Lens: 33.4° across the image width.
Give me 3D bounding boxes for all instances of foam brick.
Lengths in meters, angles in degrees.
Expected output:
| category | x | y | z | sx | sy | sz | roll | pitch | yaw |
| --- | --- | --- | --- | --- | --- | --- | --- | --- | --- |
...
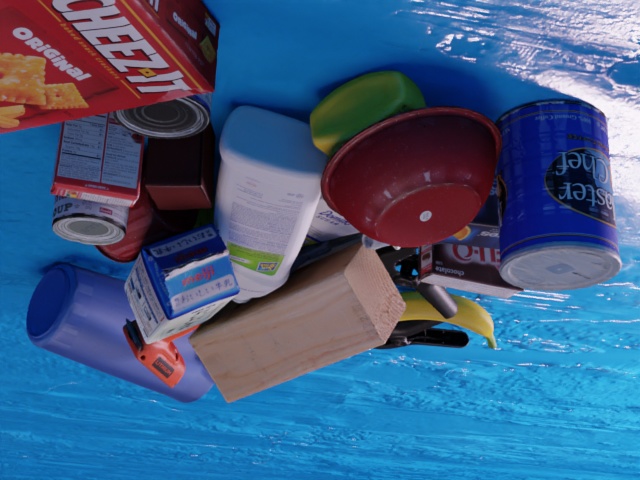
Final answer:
| category | x | y | z | sx | sy | sz | roll | pitch | yaw |
| --- | --- | --- | --- | --- | --- | --- | --- | --- | --- |
| foam brick | -0.125 | -0.072 | 0.962 | 0.051 | 0.078 | 0.053 | -2 | 157 | 5 |

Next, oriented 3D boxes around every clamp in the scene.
| category | x | y | z | sx | sy | sz | roll | pitch | yaw |
| --- | --- | --- | --- | --- | --- | --- | --- | --- | --- |
| clamp | 0.092 | 0.036 | 1.259 | 0.164 | 0.036 | 0.210 | 8 | 155 | 3 |
| clamp | 0.114 | 0.122 | 1.466 | 0.171 | 0.039 | 0.120 | -5 | 147 | 12 |

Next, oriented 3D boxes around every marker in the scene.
| category | x | y | z | sx | sy | sz | roll | pitch | yaw |
| --- | --- | --- | --- | --- | --- | --- | --- | --- | --- |
| marker | 0.092 | -0.007 | 1.125 | 0.120 | 0.020 | 0.020 | -9 | 170 | -43 |

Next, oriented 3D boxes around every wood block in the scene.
| category | x | y | z | sx | sy | sz | roll | pitch | yaw |
| --- | --- | --- | --- | --- | --- | --- | --- | --- | --- |
| wood block | -0.025 | 0.088 | 1.147 | 0.206 | 0.090 | 0.090 | -24 | 103 | 28 |

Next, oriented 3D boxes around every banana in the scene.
| category | x | y | z | sx | sy | sz | roll | pitch | yaw |
| --- | --- | --- | --- | --- | --- | --- | --- | --- | --- |
| banana | 0.141 | 0.097 | 1.375 | 0.197 | 0.070 | 0.037 | 11 | -161 | -3 |

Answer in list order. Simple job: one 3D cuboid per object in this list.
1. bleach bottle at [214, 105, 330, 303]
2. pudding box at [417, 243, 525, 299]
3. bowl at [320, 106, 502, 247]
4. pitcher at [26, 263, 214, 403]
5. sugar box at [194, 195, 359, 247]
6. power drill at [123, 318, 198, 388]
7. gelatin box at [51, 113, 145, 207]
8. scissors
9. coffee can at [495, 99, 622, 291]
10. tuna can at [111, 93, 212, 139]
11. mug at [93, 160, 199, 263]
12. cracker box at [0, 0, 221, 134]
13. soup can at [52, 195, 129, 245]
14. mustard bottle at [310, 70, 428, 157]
| category | x | y | z | sx | sy | sz | roll | pitch | yaw |
| --- | --- | --- | --- | --- | --- | --- | --- | --- | --- |
| bleach bottle | -0.064 | -0.017 | 1.026 | 0.102 | 0.068 | 0.251 | 17 | 143 | -4 |
| pudding box | 0.158 | 0.007 | 1.117 | 0.113 | 0.090 | 0.039 | 10 | 157 | -18 |
| bowl | 0.084 | -0.041 | 0.903 | 0.162 | 0.055 | 0.162 | -11 | 148 | -7 |
| pitcher | -0.253 | 0.117 | 1.374 | 0.242 | 0.145 | 0.149 | 26 | 121 | -38 |
| sugar box | -0.044 | -0.025 | 1.114 | 0.176 | 0.048 | 0.093 | -16 | 152 | 28 |
| power drill | -0.127 | 0.095 | 1.282 | 0.187 | 0.057 | 0.184 | -37 | 140 | 0 |
| gelatin box | -0.193 | -0.078 | 0.935 | 0.073 | 0.089 | 0.030 | 9 | 159 | -18 |
| scissors | -0.008 | 0.001 | 1.159 | 0.202 | 0.096 | 0.016 | -29 | 119 | 7 |
| coffee can | 0.207 | -0.038 | 0.940 | 0.103 | 0.140 | 0.103 | 1 | 158 | 0 |
| tuna can | -0.134 | -0.119 | 0.905 | 0.086 | 0.034 | 0.086 | 1 | 157 | 0 |
| mug | -0.168 | -0.034 | 1.057 | 0.082 | 0.093 | 0.117 | -20 | 175 | 31 |
| cracker box | -0.204 | -0.152 | 0.781 | 0.214 | 0.072 | 0.164 | -8 | 156 | 19 |
| soup can | -0.206 | -0.054 | 0.978 | 0.068 | 0.102 | 0.068 | 2 | 158 | 0 |
| mustard bottle | 0.081 | -0.079 | 0.953 | 0.096 | 0.058 | 0.191 | -25 | 147 | 26 |
